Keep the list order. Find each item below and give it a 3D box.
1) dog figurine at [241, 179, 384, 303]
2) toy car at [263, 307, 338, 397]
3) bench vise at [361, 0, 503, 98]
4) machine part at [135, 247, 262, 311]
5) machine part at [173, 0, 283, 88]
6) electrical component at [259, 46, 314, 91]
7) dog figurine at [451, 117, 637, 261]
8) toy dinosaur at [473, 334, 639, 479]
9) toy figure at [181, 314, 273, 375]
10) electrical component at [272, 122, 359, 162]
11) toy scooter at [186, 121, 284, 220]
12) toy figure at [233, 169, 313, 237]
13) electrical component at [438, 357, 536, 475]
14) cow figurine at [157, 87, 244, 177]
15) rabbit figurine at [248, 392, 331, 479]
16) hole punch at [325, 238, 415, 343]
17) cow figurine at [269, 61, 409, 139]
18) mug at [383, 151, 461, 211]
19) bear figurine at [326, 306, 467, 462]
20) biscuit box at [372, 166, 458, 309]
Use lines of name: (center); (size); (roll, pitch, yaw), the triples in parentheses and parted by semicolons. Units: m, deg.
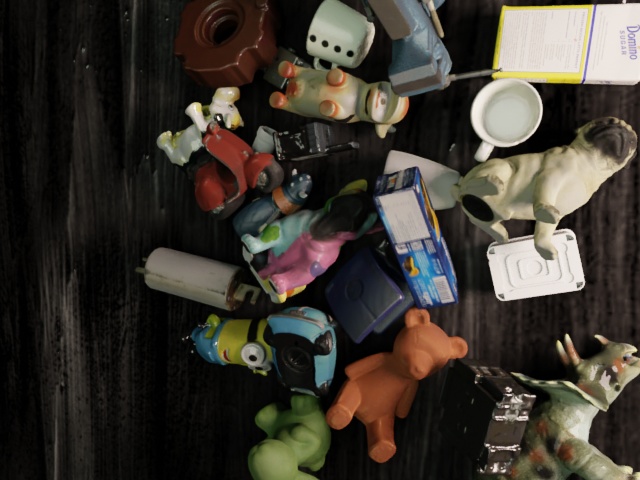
dog figurine: (-0.002, -0.002, 0.825); (0.219, 0.191, 0.108); (-30, 80, -13)
toy car: (-0.016, 0.162, 0.840); (0.109, 0.103, 0.161); (5, 122, 23)
bench vise: (0.130, -0.317, 0.705); (0.129, 0.223, 0.240); (-15, 55, 44)
machine part: (-0.212, 0.065, 0.923); (0.243, 0.079, 0.079); (11, 100, 20)
machine part: (-0.146, -0.323, 0.839); (0.180, 0.056, 0.179); (-6, 73, 20)
electrical component: (-0.058, -0.274, 0.855); (0.094, 0.021, 0.063); (34, 106, 16)
dog figurine: (0.286, -0.092, 0.694); (0.173, 0.121, 0.190); (33, 70, 26)
toy dinosaur: (0.287, 0.307, 0.735); (0.192, 0.131, 0.404); (43, 114, 25)
toy figure: (-0.144, 0.167, 0.905); (0.180, 0.082, 0.089); (3, 66, 29)
electrical component: (-0.004, -0.151, 0.818); (0.119, 0.075, 0.047); (-9, 93, 26)
toy scooter: (-0.152, -0.112, 0.847); (0.184, 0.075, 0.135); (-24, 116, 41)
toy figure: (-0.071, -0.056, 0.865); (0.154, 0.058, 0.064); (-31, 84, 19)
electrical component: (0.211, 0.224, 0.715); (0.058, 0.134, 0.114); (10, 98, -20)
cow figurine: (-0.182, -0.178, 0.890); (0.167, 0.068, 0.098); (-36, 87, 24)
rabbit figurine: (-0.058, 0.338, 0.840); (0.121, 0.170, 0.159); (-17, 89, 23)
hole punch: (0.071, 0.080, 0.808); (0.116, 0.092, 0.142); (47, 113, 15)
cow figurine: (0.039, -0.203, 0.783); (0.195, 0.127, 0.085); (18, 102, 34)
mug: (0.143, -0.068, 0.768); (0.107, 0.081, 0.109); (9, 98, 13)
bear figurine: (0.116, 0.204, 0.784); (0.120, 0.132, 0.196); (41, 115, -6)
biscuit box: (0.136, 0.002, 0.739); (0.059, 0.063, 0.202); (-13, 121, 22)
